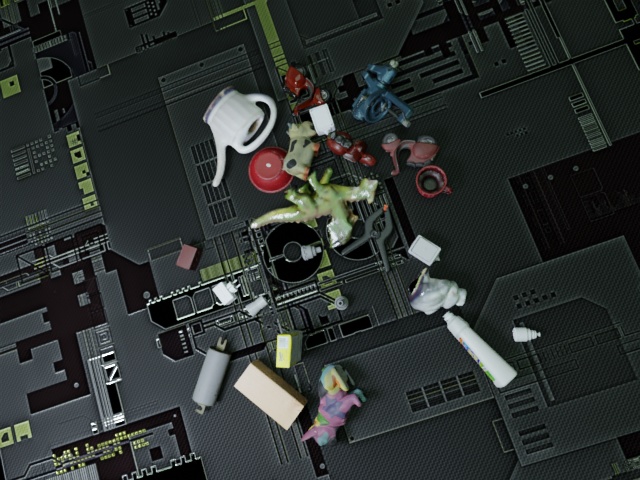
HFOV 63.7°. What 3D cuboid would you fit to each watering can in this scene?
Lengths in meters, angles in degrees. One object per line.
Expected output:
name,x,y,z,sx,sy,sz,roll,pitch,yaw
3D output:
watering can,-0.300,-0.364,1.719,0.226,0.103,0.348,41,89,12

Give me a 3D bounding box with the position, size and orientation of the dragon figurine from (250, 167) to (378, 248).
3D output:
dragon figurine,0.005,-0.083,1.640,0.409,0.122,0.243,-38,87,3

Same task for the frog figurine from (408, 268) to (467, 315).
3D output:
frog figurine,0.352,0.171,1.542,0.159,0.125,0.135,29,121,2
